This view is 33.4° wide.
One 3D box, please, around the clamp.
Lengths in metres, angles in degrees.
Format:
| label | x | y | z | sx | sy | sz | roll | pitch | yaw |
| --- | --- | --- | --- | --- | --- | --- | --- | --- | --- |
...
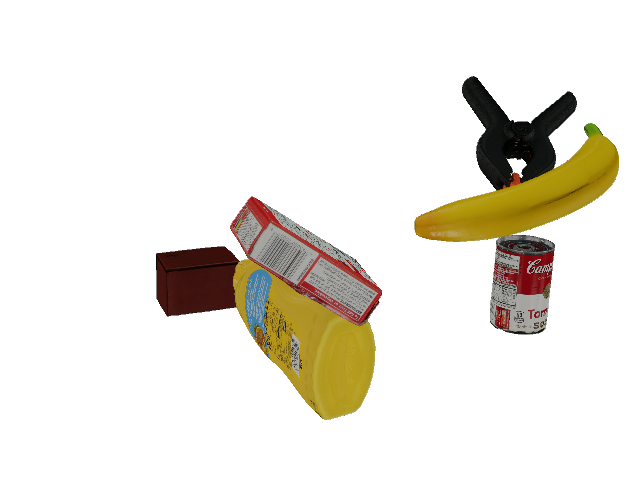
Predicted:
| label | x | y | z | sx | sy | sz | roll | pitch | yaw |
| --- | --- | --- | --- | --- | --- | --- | --- | --- | --- |
| clamp | 0.191 | -0.108 | 1.088 | 0.120 | 0.039 | 0.171 | 12 | 45 | 14 |

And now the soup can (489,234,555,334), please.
| label | x | y | z | sx | sy | sz | roll | pitch | yaw |
| --- | --- | --- | --- | --- | --- | --- | --- | --- | --- |
| soup can | 0.235 | 0.052 | 1.251 | 0.068 | 0.102 | 0.068 | 2 | 16 | -1 |

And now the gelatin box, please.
| label | x | y | z | sx | sy | sz | roll | pitch | yaw |
| --- | --- | --- | --- | --- | --- | --- | --- | --- | --- |
| gelatin box | -0.010 | 0.013 | 0.676 | 0.089 | 0.030 | 0.073 | 33 | 6 | -19 |

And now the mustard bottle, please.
| label | x | y | z | sx | sy | sz | roll | pitch | yaw |
| --- | --- | --- | --- | --- | --- | --- | --- | --- | --- |
| mustard bottle | -0.025 | 0.062 | 0.895 | 0.058 | 0.096 | 0.192 | -13 | 29 | -25 |

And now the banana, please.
| label | x | y | z | sx | sy | sz | roll | pitch | yaw |
| --- | --- | --- | --- | --- | --- | --- | --- | --- | --- |
| banana | 0.167 | -0.037 | 0.827 | 0.197 | 0.037 | 0.070 | -26 | 25 | -24 |

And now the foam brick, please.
| label | x | y | z | sx | sy | sz | roll | pitch | yaw |
| --- | --- | --- | --- | --- | --- | --- | --- | --- | --- |
| foam brick | -0.127 | 0.041 | 1.099 | 0.078 | 0.051 | 0.053 | -6 | 20 | -19 |
